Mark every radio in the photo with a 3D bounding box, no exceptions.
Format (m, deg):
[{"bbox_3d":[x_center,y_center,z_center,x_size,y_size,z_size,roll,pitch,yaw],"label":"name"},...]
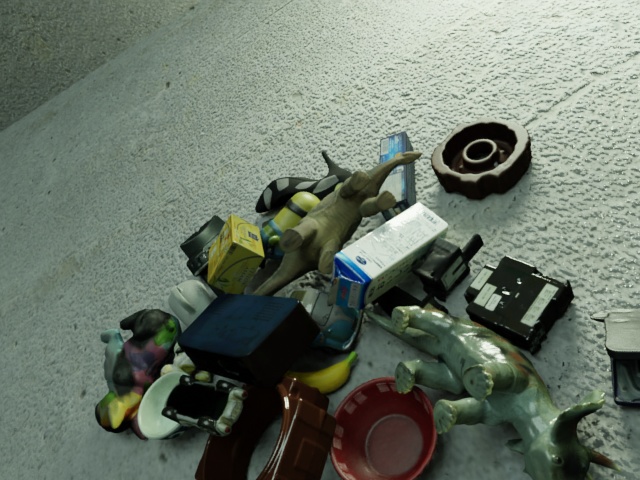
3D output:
[{"bbox_3d":[-0.123,0.156,0.870,0.230,0.073,0.131,-5,35,48],"label":"radio"}]

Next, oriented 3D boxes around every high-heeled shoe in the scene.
[{"bbox_3d":[-0.029,-0.084,1.173,0.249,0.086,0.145,-36,70,27],"label":"high-heeled shoe"}]

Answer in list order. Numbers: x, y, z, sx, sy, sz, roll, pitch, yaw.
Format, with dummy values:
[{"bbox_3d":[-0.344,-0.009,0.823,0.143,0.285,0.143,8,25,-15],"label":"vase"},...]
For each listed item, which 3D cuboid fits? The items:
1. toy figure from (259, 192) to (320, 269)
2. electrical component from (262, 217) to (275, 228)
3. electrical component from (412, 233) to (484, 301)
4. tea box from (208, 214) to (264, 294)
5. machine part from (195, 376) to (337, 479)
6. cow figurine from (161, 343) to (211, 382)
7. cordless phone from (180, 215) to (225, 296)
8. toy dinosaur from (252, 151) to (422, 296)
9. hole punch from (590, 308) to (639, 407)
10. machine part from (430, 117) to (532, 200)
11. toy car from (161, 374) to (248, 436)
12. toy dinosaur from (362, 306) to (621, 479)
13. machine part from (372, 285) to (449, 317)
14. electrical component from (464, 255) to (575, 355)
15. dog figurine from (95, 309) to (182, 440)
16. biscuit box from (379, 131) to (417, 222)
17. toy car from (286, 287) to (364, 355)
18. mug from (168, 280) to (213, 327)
[{"bbox_3d":[-0.068,-0.021,1.102,0.180,0.089,0.082,-37,39,1],"label":"toy figure"},{"bbox_3d":[-0.105,-0.022,1.179,0.094,0.021,0.063,-25,43,15],"label":"electrical component"},{"bbox_3d":[0.212,0.033,0.880,0.048,0.074,0.119,29,76,45],"label":"electrical component"},{"bbox_3d":[-0.163,0.026,1.029,0.098,0.068,0.170,-57,20,13],"label":"tea box"},{"bbox_3d":[-0.084,0.305,0.785,0.201,0.087,0.201,-18,42,48],"label":"machine part"},{"bbox_3d":[-0.221,0.213,1.013,0.167,0.068,0.098,-17,40,16],"label":"cow figurine"},{"bbox_3d":[-0.203,0.046,1.158,0.146,0.088,0.184,-42,53,-8],"label":"cordless phone"},{"bbox_3d":[-0.002,-0.003,0.972,0.471,0.105,0.198,-41,4,6],"label":"toy dinosaur"},{"bbox_3d":[0.412,0.141,0.655,0.142,0.092,0.116,-9,20,32],"label":"hole punch"},{"bbox_3d":[0.301,-0.153,1.001,0.179,0.056,0.179,-17,45,19],"label":"machine part"},{"bbox_3d":[-0.181,0.256,0.836,0.202,0.056,0.073,-9,47,47],"label":"toy car"},{"bbox_3d":[0.214,0.173,0.717,0.405,0.192,0.131,-128,53,-61],"label":"toy dinosaur"},{"bbox_3d":[0.141,0.110,0.887,0.139,0.039,0.084,31,81,44],"label":"machine part"},{"bbox_3d":[0.284,0.090,0.794,0.115,0.058,0.134,-47,42,-14],"label":"electrical component"},{"bbox_3d":[-0.347,0.261,1.028,0.191,0.108,0.219,-30,46,12],"label":"dog figurine"},{"bbox_3d":[0.154,-0.126,1.069,0.059,0.062,0.203,-14,46,24],"label":"biscuit box"},{"bbox_3d":[-0.013,0.126,0.927,0.162,0.102,0.109,3,54,33],"label":"toy car"},{"bbox_3d":[-0.251,0.136,1.080,0.081,0.109,0.107,-41,54,-11],"label":"mug"}]
